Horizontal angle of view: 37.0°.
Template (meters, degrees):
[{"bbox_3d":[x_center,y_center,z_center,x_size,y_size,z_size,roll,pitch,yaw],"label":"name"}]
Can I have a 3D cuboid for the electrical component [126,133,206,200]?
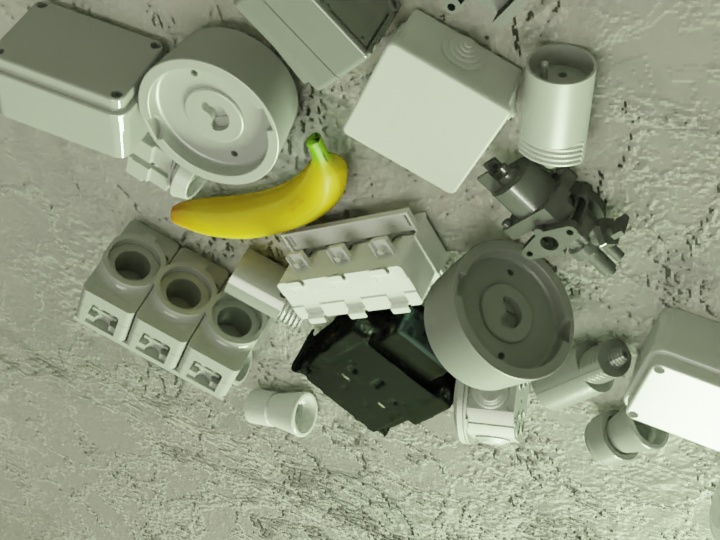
[{"bbox_3d":[-0.149,-0.087,0.848,0.055,0.048,0.066,32,140,6],"label":"electrical component"}]

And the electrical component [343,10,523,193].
[{"bbox_3d":[0.049,-0.112,0.712,0.100,0.048,0.099,30,140,-3],"label":"electrical component"}]

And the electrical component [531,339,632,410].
[{"bbox_3d":[0.179,0.079,0.849,0.043,0.043,0.081,41,138,-16],"label":"electrical component"}]

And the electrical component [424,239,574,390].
[{"bbox_3d":[0.099,0.038,0.803,0.108,0.108,0.060,37,145,-12],"label":"electrical component"}]

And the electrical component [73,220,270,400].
[{"bbox_3d":[-0.160,0.032,0.946,0.150,0.089,0.061,29,140,-3],"label":"electrical component"}]

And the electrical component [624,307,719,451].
[{"bbox_3d":[0.263,0.087,0.802,0.113,0.057,0.078,20,139,8],"label":"electrical component"}]

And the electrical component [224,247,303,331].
[{"bbox_3d":[-0.070,0.019,0.920,0.081,0.043,0.043,29,140,-3],"label":"electrical component"}]

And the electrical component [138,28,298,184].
[{"bbox_3d":[-0.096,-0.122,0.770,0.108,0.060,0.108,15,139,14],"label":"electrical component"}]

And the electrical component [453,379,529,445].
[{"bbox_3d":[0.109,0.105,0.888,0.051,0.080,0.080,4,135,18],"label":"electrical component"}]

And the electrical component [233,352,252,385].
[{"bbox_3d":[-0.136,0.082,1.022,0.055,0.045,0.045,10,137,19],"label":"electrical component"}]

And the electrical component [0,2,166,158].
[{"bbox_3d":[-0.206,-0.142,0.795,0.113,0.078,0.057,21,142,7],"label":"electrical component"}]

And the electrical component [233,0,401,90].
[{"bbox_3d":[-0.033,-0.172,0.682,0.096,0.061,0.061,44,137,-19],"label":"electrical component"}]

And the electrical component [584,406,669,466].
[{"bbox_3d":[0.219,0.134,0.885,0.045,0.045,0.055,38,139,-13],"label":"electrical component"}]

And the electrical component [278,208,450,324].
[{"bbox_3d":[0.000,0.000,0.846,0.121,0.063,0.078,-9,129,35],"label":"electrical component"}]

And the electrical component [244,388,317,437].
[{"bbox_3d":[-0.080,0.137,1.054,0.065,0.044,0.044,5,135,31],"label":"electrical component"}]

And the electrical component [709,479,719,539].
[{"bbox_3d":[0.321,0.189,0.863,0.051,0.080,0.080,24,140,-4],"label":"electrical component"}]

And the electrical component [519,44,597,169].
[{"bbox_3d":[0.125,-0.099,0.689,0.043,0.043,0.081,13,139,16],"label":"electrical component"}]
